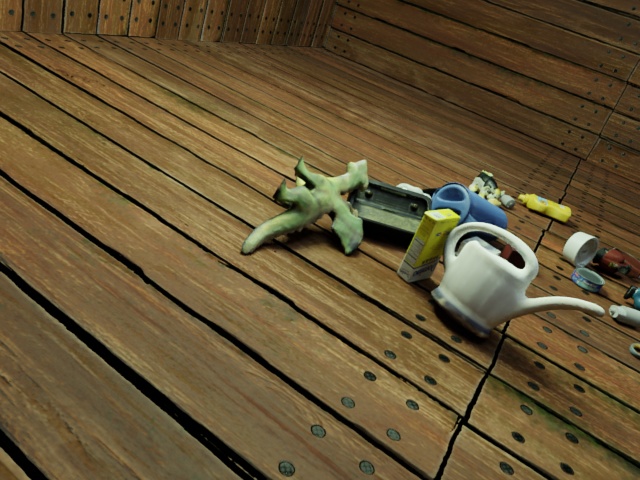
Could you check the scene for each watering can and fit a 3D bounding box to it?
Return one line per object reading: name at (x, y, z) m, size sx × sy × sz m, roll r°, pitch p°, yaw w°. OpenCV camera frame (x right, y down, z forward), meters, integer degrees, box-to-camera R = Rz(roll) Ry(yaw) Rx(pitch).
watering can at (0.376, 0.110, 1.069) m, size 0.103 × 0.222 × 0.353 m, roll 18°, pitch 20°, yaw -48°

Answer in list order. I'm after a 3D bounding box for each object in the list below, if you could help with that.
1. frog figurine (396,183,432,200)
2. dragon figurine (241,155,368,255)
frog figurine at (0.268, -0.122, 1.528) m, size 0.138 × 0.120 × 0.162 m, roll 11°, pitch 33°, yaw 28°
dragon figurine at (0.004, -0.062, 1.228) m, size 0.242 × 0.120 × 0.419 m, roll 33°, pitch 57°, yaw -6°
